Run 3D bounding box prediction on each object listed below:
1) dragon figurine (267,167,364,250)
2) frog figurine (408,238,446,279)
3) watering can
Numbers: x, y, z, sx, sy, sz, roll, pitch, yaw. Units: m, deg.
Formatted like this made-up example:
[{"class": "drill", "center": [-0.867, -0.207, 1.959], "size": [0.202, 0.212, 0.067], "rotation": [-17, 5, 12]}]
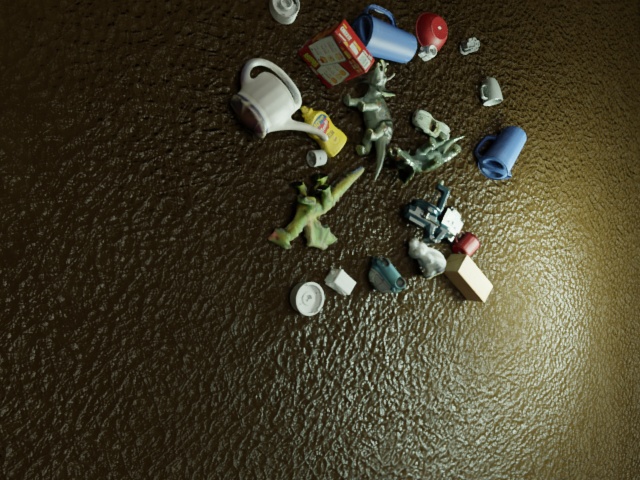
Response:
[{"class": "dragon figurine", "center": [0.005, -0.087, 1.724], "size": [0.414, 0.123, 0.238], "rotation": [-21, 119, -30]}, {"class": "frog figurine", "center": [0.407, 0.058, 1.964], "size": [0.139, 0.122, 0.159], "rotation": [-27, 97, -64]}, {"class": "watering can", "center": [-0.134, -0.399, 1.604], "size": [0.228, 0.103, 0.345], "rotation": [-46, 104, -25]}]
